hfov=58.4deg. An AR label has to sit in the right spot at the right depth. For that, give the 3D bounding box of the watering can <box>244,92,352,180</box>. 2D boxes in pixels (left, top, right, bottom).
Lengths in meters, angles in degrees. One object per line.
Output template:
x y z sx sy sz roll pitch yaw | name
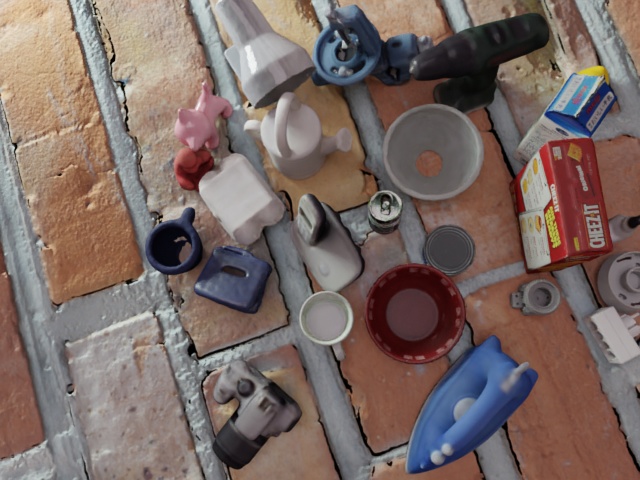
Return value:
-0.037 -0.174 0.933 0.173 0.194 0.101 -10 80 3 | watering can

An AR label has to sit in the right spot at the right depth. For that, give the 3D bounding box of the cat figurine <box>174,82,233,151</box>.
-0.209 -0.210 0.990 0.067 0.118 0.128 16 82 7 | cat figurine

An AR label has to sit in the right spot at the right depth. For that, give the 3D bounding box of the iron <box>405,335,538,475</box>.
0.222 0.269 0.865 0.118 0.141 0.258 41 85 10 | iron

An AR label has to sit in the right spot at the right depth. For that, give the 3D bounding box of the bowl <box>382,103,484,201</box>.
0.187 -0.139 0.971 0.167 0.075 0.167 -1 80 4 | bowl

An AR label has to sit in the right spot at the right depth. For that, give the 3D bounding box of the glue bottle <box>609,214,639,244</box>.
0.453 -0.014 0.881 0.078 0.173 0.037 -31 79 -1 | glue bottle

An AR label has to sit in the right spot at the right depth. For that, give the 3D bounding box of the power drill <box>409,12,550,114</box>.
0.243 -0.274 0.922 0.229 0.208 0.075 -25 79 0 | power drill

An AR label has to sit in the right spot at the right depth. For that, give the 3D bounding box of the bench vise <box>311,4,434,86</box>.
0.077 -0.333 0.939 0.207 0.220 0.121 -22 79 0 | bench vise

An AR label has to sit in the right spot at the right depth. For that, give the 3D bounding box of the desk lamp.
-0.097 -0.301 0.949 0.118 0.213 0.203 -33 79 -2 | desk lamp

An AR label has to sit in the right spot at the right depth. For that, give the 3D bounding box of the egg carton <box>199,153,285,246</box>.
-0.137 -0.070 0.986 0.107 0.069 0.150 -40 80 -3 | egg carton

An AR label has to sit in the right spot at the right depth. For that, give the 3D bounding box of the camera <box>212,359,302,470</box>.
-0.121 0.282 0.909 0.143 0.101 0.137 38 85 9 | camera

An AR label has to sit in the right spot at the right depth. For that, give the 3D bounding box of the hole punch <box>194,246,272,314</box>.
-0.144 0.063 0.953 0.108 0.091 0.101 17 82 7 | hole punch

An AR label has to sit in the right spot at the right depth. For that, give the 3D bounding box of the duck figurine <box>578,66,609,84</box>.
0.454 -0.257 0.966 0.077 0.086 0.104 37 85 9 | duck figurine

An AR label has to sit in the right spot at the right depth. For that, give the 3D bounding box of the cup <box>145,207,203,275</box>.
-0.230 0.006 0.967 0.091 0.095 0.118 20 82 7 | cup

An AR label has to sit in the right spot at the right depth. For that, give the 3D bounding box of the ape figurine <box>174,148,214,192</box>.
-0.222 -0.130 0.991 0.078 0.092 0.076 -38 80 -3 | ape figurine

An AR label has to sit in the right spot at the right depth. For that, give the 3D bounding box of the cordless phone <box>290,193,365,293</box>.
0.008 0.003 0.904 0.094 0.185 0.147 -35 79 -2 | cordless phone
